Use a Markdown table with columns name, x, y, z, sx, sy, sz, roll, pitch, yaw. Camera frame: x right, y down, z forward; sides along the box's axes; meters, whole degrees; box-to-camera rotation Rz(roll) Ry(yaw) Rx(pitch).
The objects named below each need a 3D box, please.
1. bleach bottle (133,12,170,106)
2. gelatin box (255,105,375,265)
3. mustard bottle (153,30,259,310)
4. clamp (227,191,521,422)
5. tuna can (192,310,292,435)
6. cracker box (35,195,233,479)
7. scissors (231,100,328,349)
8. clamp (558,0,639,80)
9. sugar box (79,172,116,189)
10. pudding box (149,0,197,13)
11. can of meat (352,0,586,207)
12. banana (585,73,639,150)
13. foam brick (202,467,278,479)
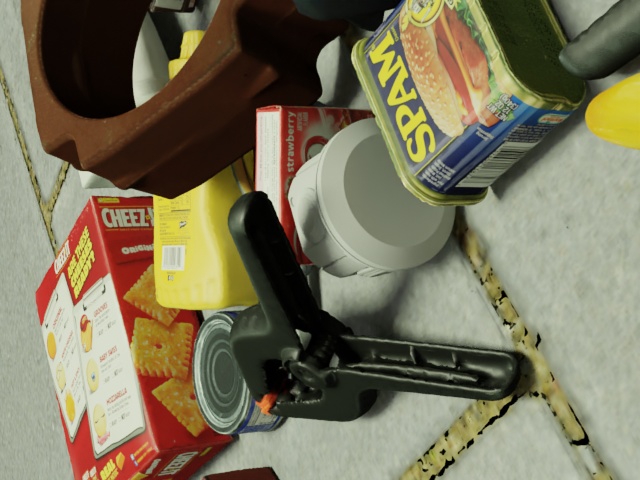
| name | x | y | z | sx | sy | sz | roll | pitch | yaw |
| --- | --- | --- | --- | --- | --- | --- | --- | --- | --- |
| bleach bottle | -0.182 | -0.186 | 0.843 | 0.068 | 0.102 | 0.251 | 57 | -169 | -65 |
| gelatin box | 0.001 | -0.030 | 0.605 | 0.030 | 0.073 | 0.089 | 7 | 97 | 55 |
| mustard bottle | -0.082 | -0.049 | 0.744 | 0.096 | 0.058 | 0.191 | -1 | 92 | 56 |
| clamp | 0.009 | 0.064 | 0.594 | 0.164 | 0.036 | 0.210 | 31 | 151 | 3 |
| tuna can | -0.055 | 0.090 | 0.733 | 0.086 | 0.033 | 0.086 | 0 | 90 | 57 |
| cracker box | -0.156 | 0.096 | 0.856 | 0.164 | 0.071 | 0.214 | -47 | 53 | 46 |
| scissors | -0.004 | 0.001 | 0.665 | 0.096 | 0.016 | 0.202 | -27 | 80 | 40 |
| clamp | 0.154 | -0.131 | 0.398 | 0.172 | 0.039 | 0.120 | -4 | 95 | 54 |
| sugar box | -0.189 | -0.141 | 0.913 | 0.093 | 0.048 | 0.176 | -44 | 60 | 48 |
| pudding box | -0.116 | -0.236 | 0.798 | 0.114 | 0.039 | 0.090 | 56 | 136 | 38 |
| can of meat | 0.071 | -0.081 | 0.512 | 0.084 | 0.057 | 0.102 | -45 | 57 | 45 |
| banana | 0.169 | -0.022 | 0.383 | 0.198 | 0.037 | 0.070 | 51 | 132 | 42 |
| foam brick | -0.046 | 0.199 | 0.714 | 0.078 | 0.051 | 0.053 | 50 | 134 | 43 |
